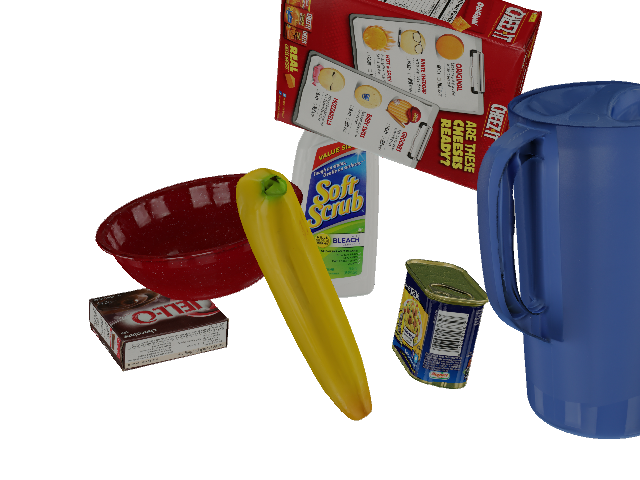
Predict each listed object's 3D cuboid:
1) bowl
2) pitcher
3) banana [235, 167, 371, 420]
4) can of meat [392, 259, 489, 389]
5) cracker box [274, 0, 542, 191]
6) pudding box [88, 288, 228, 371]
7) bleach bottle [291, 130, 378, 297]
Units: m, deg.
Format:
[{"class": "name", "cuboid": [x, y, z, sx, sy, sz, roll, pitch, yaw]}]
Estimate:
[{"class": "bowl", "cuboid": [-0.088, 0.002, 0.829, 0.162, 0.055, 0.162, -9, 23, 4]}, {"class": "pitcher", "cuboid": [0.192, 0.016, 0.754, 0.149, 0.243, 0.145, 1, 20, 14]}, {"class": "banana", "cuboid": [-0.013, 0.026, 0.632, 0.037, 0.197, 0.069, -20, 39, 2]}, {"class": "can of meat", "cuboid": [0.103, 0.073, 0.941, 0.057, 0.084, 0.102, 7, 16, -12]}, {"class": "cracker box", "cuboid": [0.071, -0.152, 0.942, 0.214, 0.164, 0.072, 20, 49, 12]}, {"class": "pudding box", "cuboid": [-0.158, 0.081, 1.044, 0.113, 0.039, 0.090, -13, 29, -29]}, {"class": "bleach bottle", "cuboid": [0.009, -0.065, 1.104, 0.102, 0.251, 0.068, -1, 25, -1]}]
